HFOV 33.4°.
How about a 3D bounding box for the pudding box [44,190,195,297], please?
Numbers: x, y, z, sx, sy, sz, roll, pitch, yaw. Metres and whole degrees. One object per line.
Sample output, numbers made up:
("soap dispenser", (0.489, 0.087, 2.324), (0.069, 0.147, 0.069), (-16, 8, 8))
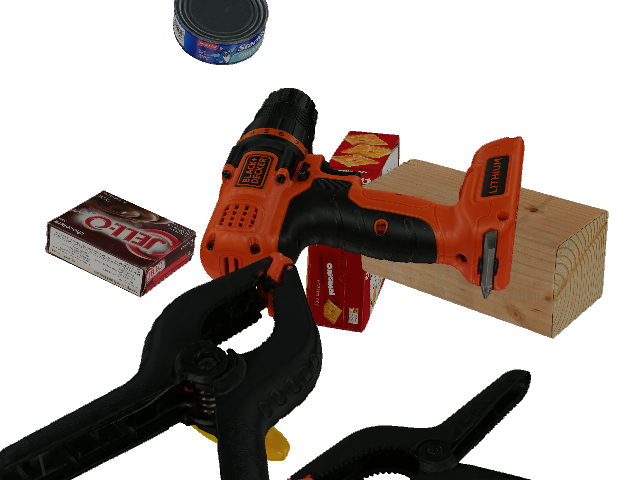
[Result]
("pudding box", (-0.189, 0.002, 1.015), (0.114, 0.039, 0.089), (22, 29, 17))

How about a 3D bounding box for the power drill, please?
("power drill", (0.031, -0.034, 0.672), (0.188, 0.057, 0.184), (4, 42, 11))

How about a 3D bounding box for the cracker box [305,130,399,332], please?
("cracker box", (0.038, -0.017, 1.202), (0.072, 0.164, 0.213), (6, 22, 11))

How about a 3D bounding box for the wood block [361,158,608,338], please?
("wood block", (0.143, 0.001, 0.969), (0.206, 0.090, 0.090), (19, 35, 37))

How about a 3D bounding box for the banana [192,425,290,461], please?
("banana", (-0.090, 0.116, 0.845), (0.069, 0.037, 0.198), (-9, 28, -21))

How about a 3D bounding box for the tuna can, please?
("tuna can", (-0.092, -0.202, 0.977), (0.086, 0.086, 0.034), (0, -32, -11))

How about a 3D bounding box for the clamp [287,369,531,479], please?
("clamp", (0.079, 0.149, 0.723), (0.210, 0.036, 0.164), (-6, 28, -4))

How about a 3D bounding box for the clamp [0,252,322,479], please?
("clamp", (-0.041, 0.070, 0.448), (0.120, 0.039, 0.171), (25, 48, 19))
